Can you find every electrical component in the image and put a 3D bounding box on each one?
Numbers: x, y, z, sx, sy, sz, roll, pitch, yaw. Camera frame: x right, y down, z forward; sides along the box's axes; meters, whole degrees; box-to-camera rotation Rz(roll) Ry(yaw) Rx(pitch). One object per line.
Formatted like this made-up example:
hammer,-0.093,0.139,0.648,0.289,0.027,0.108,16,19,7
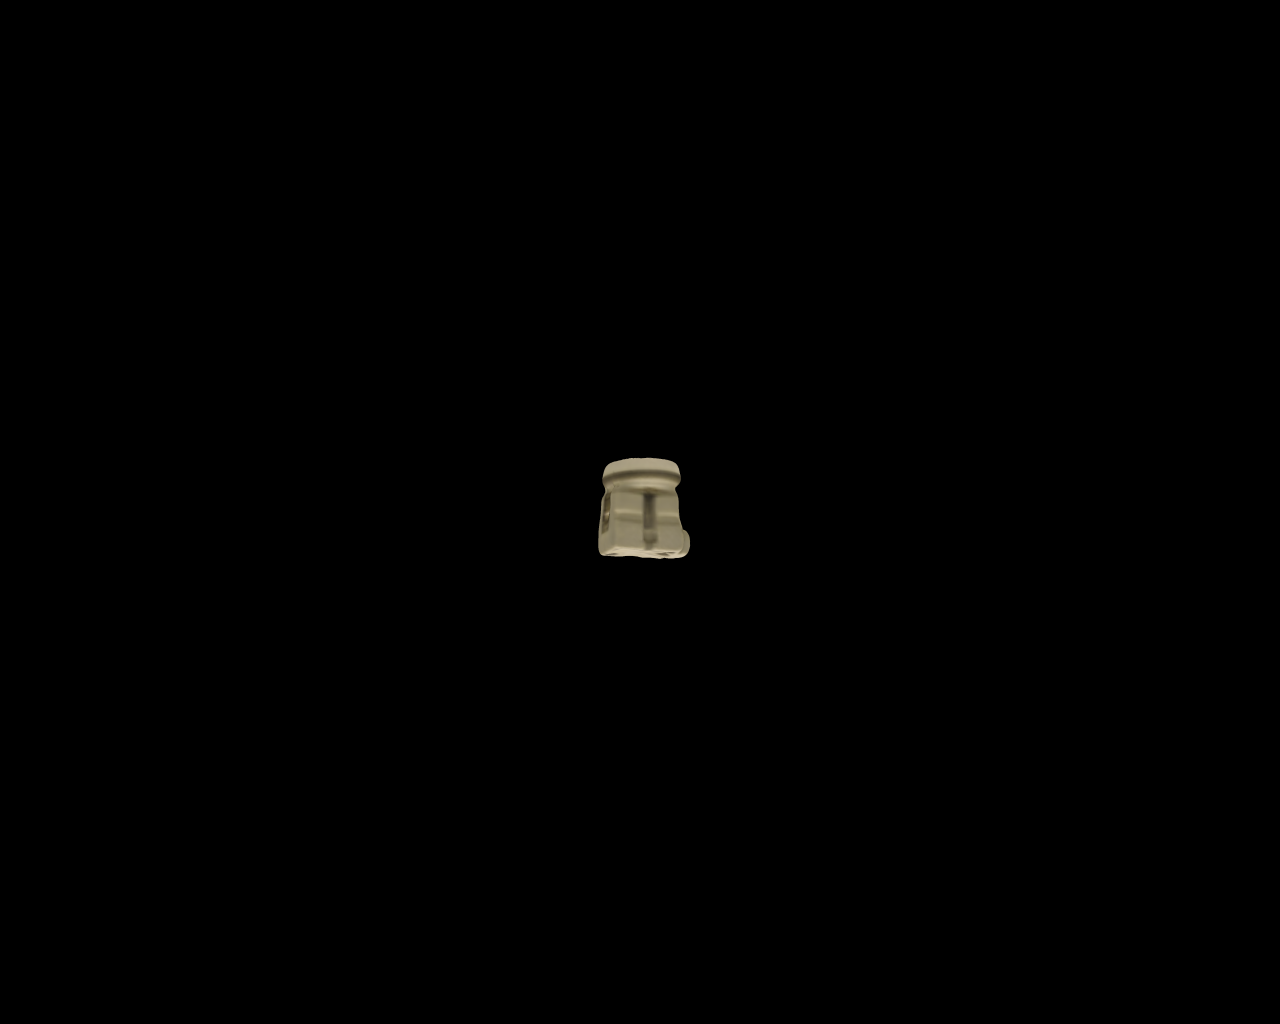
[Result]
electrical component,0.001,-0.003,0.650,0.066,0.055,0.048,4,-11,-20
